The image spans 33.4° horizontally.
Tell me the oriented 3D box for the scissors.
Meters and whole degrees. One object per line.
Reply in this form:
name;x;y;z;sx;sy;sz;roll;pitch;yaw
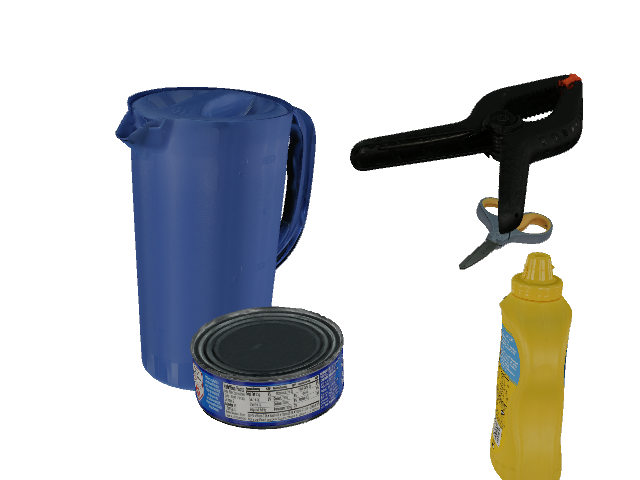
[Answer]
scissors;0.180;-0.011;1.165;0.201;0.016;0.096;-14;39;-45

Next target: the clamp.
clamp;0.152;-0.078;0.862;0.209;0.036;0.165;-28;41;-26

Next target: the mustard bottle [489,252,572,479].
mustard bottle;0.176;0.103;0.889;0.058;0.192;0.096;0;16;1

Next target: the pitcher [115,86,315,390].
pitcher;-0.086;-0.005;0.899;0.149;0.243;0.145;4;19;2

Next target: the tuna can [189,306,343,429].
tuna can;-0.029;0.070;0.600;0.086;0.034;0.086;-2;22;1
